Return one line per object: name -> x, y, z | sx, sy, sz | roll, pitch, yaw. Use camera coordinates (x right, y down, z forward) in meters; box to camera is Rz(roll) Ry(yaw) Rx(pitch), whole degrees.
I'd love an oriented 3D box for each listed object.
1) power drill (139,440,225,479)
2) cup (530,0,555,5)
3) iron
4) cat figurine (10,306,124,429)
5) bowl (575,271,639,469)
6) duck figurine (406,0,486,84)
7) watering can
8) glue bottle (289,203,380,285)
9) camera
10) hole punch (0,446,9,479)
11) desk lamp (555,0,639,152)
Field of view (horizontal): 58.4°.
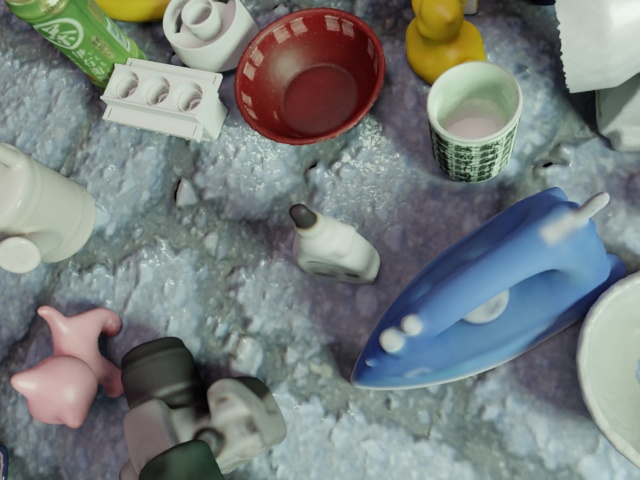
power drill -> -0.043, 0.256, 0.417 | 0.075, 0.209, 0.229 | -34, 69, 2
cup -> 0.243, -0.275, 0.565 | 0.117, 0.095, 0.092 | 38, 86, 20
iron -> 0.124, 0.049, 0.473 | 0.258, 0.142, 0.118 | -34, 69, 2
cat figurine -> -0.245, 0.123, 0.553 | 0.067, 0.118, 0.127 | -20, 70, 7
bowl -> 0.286, 0.107, 0.453 | 0.167, 0.075, 0.167 | -4, 73, 12
duck figurine -> 0.125, -0.210, 0.579 | 0.077, 0.086, 0.104 | -31, 69, 3
watering can -> -0.321, -0.044, 0.579 | 0.172, 0.194, 0.101 | 31, 83, 20
glue bottle -> 0.005, 0.002, 0.499 | 0.078, 0.173, 0.037 | 9, 76, 16
camera -> -0.125, 0.153, 0.524 | 0.143, 0.101, 0.136 | -27, 70, 5
hole punch -> -0.378, 0.258, 0.559 | 0.101, 0.091, 0.108 | -7, 73, 12
desk lamp -> 0.280, -0.162, 0.459 | 0.203, 0.214, 0.118 | 2, 74, 14
